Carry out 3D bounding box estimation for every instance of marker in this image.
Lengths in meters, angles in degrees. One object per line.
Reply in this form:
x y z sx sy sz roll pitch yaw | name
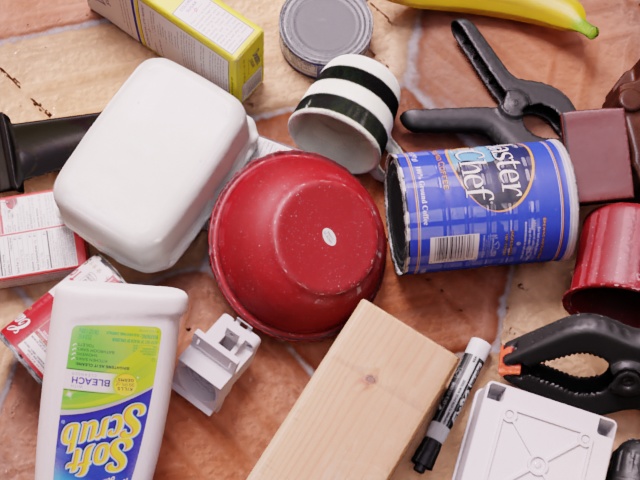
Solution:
0.107 0.135 0.871 0.020 0.020 0.121 27 72 7 | marker

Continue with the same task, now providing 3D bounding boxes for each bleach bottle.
-0.160 0.159 0.801 0.102 0.068 0.251 5 92 -11 | bleach bottle

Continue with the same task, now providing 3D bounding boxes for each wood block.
0.014 0.163 0.821 0.091 0.090 0.206 31 73 9 | wood block

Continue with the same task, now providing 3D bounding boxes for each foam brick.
0.232 -0.069 0.896 0.051 0.053 0.078 -6 87 12 | foam brick

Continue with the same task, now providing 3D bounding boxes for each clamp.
0.167 -0.126 0.954 0.171 0.039 0.120 20 78 -1 | clamp
0.250 0.111 0.851 0.210 0.164 0.036 -4 29 15 | clamp

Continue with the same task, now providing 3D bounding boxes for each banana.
0.156 -0.221 0.975 0.198 0.069 0.037 11 110 7 | banana

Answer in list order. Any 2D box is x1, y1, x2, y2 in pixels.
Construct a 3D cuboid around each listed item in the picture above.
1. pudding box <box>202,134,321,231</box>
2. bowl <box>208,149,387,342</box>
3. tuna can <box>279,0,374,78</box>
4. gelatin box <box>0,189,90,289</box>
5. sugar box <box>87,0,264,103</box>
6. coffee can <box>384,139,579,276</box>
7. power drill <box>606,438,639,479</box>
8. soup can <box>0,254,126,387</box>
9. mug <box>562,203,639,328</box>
-0.064 -0.046 0.917 0.113 0.039 0.090 22 72 3 | pudding box
-0.006 0.001 0.863 0.161 0.055 0.162 4 81 -24 | bowl
0.005 -0.190 0.972 0.086 0.034 0.086 1 71 -2 | tuna can
-0.241 -0.001 0.898 0.089 0.030 0.073 -10 73 -6 | gelatin box
-0.130 -0.196 0.937 0.176 0.093 0.048 38 72 10 | sugar box
0.130 -0.027 0.883 0.140 0.103 0.103 -5 71 -4 | coffee can
0.296 0.261 0.817 0.187 0.057 0.184 14 75 6 | power drill
-0.197 0.068 0.856 0.102 0.068 0.068 -41 77 -15 | soup can
0.255 0.018 0.869 0.093 0.117 0.081 18 66 -3 | mug
